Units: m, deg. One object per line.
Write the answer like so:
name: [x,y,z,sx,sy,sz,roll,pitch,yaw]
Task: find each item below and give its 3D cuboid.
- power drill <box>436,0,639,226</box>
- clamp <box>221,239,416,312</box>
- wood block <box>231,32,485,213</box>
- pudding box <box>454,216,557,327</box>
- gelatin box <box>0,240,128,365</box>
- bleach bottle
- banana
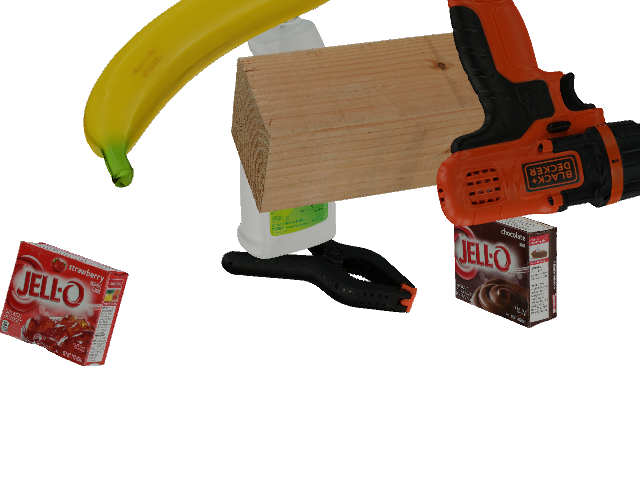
power drill: [0.152,-0.112,0.676,0.184,0.187,0.057,-11,-1,-4]
clamp: [0.003,0.030,1.192,0.210,0.036,0.164,28,35,18]
wood block: [0.042,-0.097,0.849,0.205,0.091,0.090,-10,-35,-16]
pudding box: [0.169,0.021,0.988,0.039,0.090,0.114,-14,19,-29]
gelatin box: [-0.196,0.046,0.805,0.089,0.073,0.030,18,4,25]
bleach bottle: [-0.038,-0.112,1.037,0.102,0.251,0.068,-16,31,-22]
banana: [-0.062,-0.101,0.568,0.070,0.197,0.037,32,-28,20]
